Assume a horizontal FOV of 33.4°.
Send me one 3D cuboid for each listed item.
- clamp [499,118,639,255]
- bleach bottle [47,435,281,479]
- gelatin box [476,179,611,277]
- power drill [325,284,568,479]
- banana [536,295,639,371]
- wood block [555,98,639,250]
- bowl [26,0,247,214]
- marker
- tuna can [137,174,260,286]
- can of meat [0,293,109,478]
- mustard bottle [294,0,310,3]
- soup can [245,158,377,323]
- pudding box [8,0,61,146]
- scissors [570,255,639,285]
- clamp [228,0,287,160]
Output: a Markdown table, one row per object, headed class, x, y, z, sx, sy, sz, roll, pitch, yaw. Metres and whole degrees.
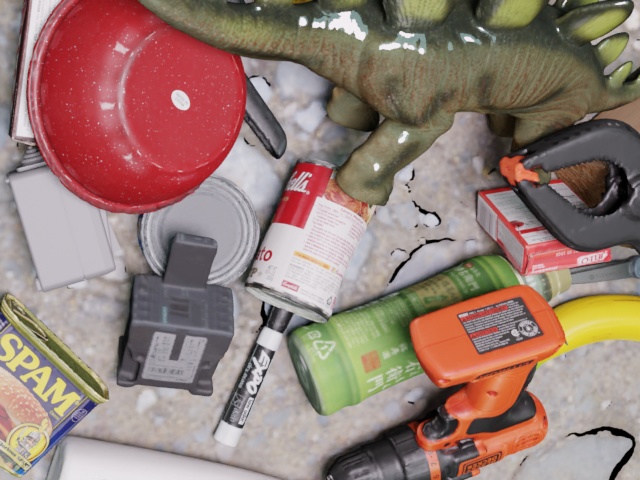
| class | x | y | z | sx | sy | sz | roll | pitch | yaw |
| --- | --- | --- | --- | --- | --- | --- | --- | --- | --- |
| clamp | 0.228 | -0.042 | 0.755 | 0.209 | 0.036 | 0.164 | 16 | 98 | -21 |
| bleach bottle | -0.079 | 0.218 | 0.790 | 0.250 | 0.068 | 0.102 | 17 | 93 | -19 |
| gelatin box | 0.171 | -0.010 | 0.817 | 0.073 | 0.089 | 0.030 | -10 | 124 | -14 |
| power drill | 0.094 | 0.120 | 0.777 | 0.184 | 0.057 | 0.188 | -17 | 146 | -16 |
| banana | 0.255 | 0.078 | 0.880 | 0.197 | 0.037 | 0.070 | 0 | 115 | -14 |
| wood block | 0.296 | -0.091 | 0.841 | 0.206 | 0.091 | 0.090 | -40 | 106 | -8 |
| bowl | -0.101 | -0.092 | 0.682 | 0.161 | 0.055 | 0.162 | -10 | 106 | -39 |
| marker | -0.048 | 0.097 | 0.805 | 0.020 | 0.020 | 0.121 | 24 | 89 | -17 |
| tuna can | -0.089 | -0.007 | 0.774 | 0.086 | 0.034 | 0.086 | -2 | 97 | -15 |
| can of meat | -0.213 | 0.103 | 0.742 | 0.084 | 0.057 | 0.102 | -44 | 105 | -4 |
| mustard bottle | 0.020 | -0.251 | 0.747 | 0.058 | 0.096 | 0.191 | 33 | 85 | -53 |
| soup can | -0.005 | 0.001 | 0.772 | 0.068 | 0.069 | 0.102 | 26 | 79 | -17 |
| pudding box | -0.182 | -0.120 | 0.706 | 0.039 | 0.090 | 0.113 | 5 | 95 | -17 |
| scissors | 0.276 | 0.004 | 0.886 | 0.201 | 0.016 | 0.096 | 9 | 92 | -16 |
| clamp | -0.097 | -0.127 | 0.756 | 0.120 | 0.039 | 0.171 | -18 | 99 | -22 |
